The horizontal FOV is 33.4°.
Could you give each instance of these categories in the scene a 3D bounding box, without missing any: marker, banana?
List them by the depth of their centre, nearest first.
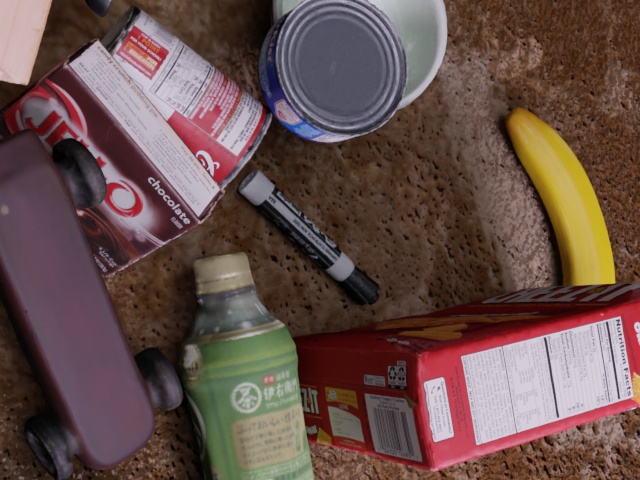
[{"bbox_3d":[-0.005,0.001,0.699,0.121,0.020,0.020,43,66,-18],"label":"marker"},{"bbox_3d":[0.184,-0.003,0.793,0.069,0.037,0.198,-9,89,-34],"label":"banana"}]

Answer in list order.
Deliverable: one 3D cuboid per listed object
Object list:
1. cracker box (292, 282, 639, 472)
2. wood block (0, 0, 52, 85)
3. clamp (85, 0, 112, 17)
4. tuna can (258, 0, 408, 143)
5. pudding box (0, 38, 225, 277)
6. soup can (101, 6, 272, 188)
[{"bbox_3d":[0.102,0.076,0.667,0.213,0.164,0.072,-10,92,-30],"label":"cracker box"},{"bbox_3d":[-0.171,-0.195,0.532,0.090,0.090,0.206,10,108,-37],"label":"wood block"},{"bbox_3d":[-0.094,-0.235,0.603,0.164,0.036,0.210,-30,99,-24],"label":"clamp"},{"bbox_3d":[0.007,-0.101,0.634,0.086,0.034,0.086,2,86,-25],"label":"tuna can"},{"bbox_3d":[-0.122,-0.043,0.595,0.113,0.090,0.039,49,42,-17],"label":"pudding box"},{"bbox_3d":[-0.088,-0.082,0.633,0.102,0.069,0.068,37,69,-21],"label":"soup can"}]
